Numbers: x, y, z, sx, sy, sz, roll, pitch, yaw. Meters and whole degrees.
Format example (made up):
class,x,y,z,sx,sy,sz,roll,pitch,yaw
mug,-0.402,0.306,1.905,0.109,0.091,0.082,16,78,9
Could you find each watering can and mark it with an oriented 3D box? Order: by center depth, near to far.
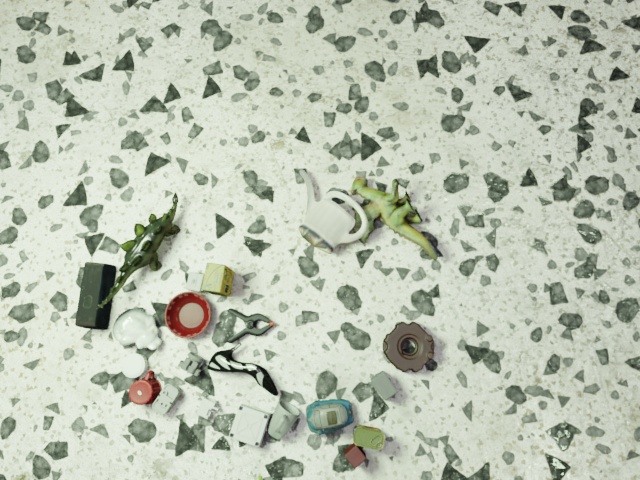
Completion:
class,x,y,z,sx,sy,sz,roll,pitch,yaw
watering can,0.006,-0.095,1.879,0.350,0.102,0.226,37,80,18

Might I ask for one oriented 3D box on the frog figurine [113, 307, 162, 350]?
class,x,y,z,sx,sy,sz,roll,pitch,yaw
frog figurine,-0.626,0.317,1.770,0.139,0.120,0.161,-34,67,-26

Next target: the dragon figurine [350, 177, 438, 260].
class,x,y,z,sx,sy,sz,roll,pitch,yaw
dragon figurine,0.239,-0.069,1.886,0.241,0.121,0.415,-27,76,12
